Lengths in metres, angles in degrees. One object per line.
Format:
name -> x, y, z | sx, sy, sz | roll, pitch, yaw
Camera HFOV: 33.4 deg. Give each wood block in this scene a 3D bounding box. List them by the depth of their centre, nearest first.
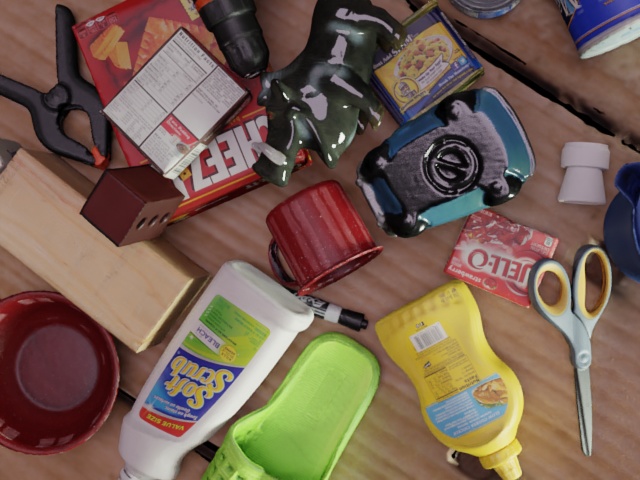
wood block -> -0.222, 0.009, 1.040 | 0.206, 0.090, 0.090 | 38, 95, 5

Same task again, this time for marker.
marker -> -0.010, 0.064, 1.050 | 0.121, 0.020, 0.020 | 19, 91, 7

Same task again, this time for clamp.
clamp -> -0.258, -0.151, 1.075 | 0.120, 0.039, 0.171 | -44, 88, 3

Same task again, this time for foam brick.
foam brick -> -0.171, -0.032, 0.976 | 0.051, 0.078, 0.053 | 39, 109, 11

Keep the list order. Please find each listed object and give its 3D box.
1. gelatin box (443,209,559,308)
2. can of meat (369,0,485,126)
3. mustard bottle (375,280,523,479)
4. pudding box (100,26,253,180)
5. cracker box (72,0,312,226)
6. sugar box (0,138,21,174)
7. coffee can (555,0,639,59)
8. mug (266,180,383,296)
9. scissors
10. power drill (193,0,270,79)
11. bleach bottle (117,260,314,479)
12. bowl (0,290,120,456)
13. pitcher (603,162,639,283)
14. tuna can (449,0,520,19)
gelatin box -> 0.173, 0.015, 1.023 | 0.089, 0.030, 0.073 | 24, 92, 7
can of meat -> 0.095, -0.165, 1.023 | 0.102, 0.057, 0.084 | -37, 87, 6
mustard bottle -> 0.137, 0.141, 1.010 | 0.096, 0.058, 0.191 | -30, 86, 17
pudding box -> -0.132, -0.126, 0.987 | 0.113, 0.039, 0.090 | -45, 86, 2
cracker box -> -0.125, -0.142, 1.041 | 0.164, 0.072, 0.214 | -23, 87, 6
sugar box -> -0.370, -0.031, 1.058 | 0.176, 0.093, 0.048 | -37, 86, 5
coffee can -> 0.258, -0.253, 0.981 | 0.103, 0.102, 0.140 | -24, 86, 6
mug -> -0.007, 0.001, 1.023 | 0.117, 0.093, 0.081 | -36, 78, 39
scissors -> 0.230, 0.102, 1.007 | 0.096, 0.016, 0.202 | 9, 90, -20
power drill -> -0.038, -0.257, 0.997 | 0.187, 0.057, 0.184 | -24, 91, -27
bleach bottle -> -0.115, 0.146, 1.031 | 0.102, 0.068, 0.251 | 36, 102, 12
bowl -> -0.270, 0.130, 1.062 | 0.162, 0.055, 0.162 | 0, 89, 7
pitcher -> 0.320, -0.006, 0.899 | 0.145, 0.242, 0.149 | -20, 87, 6
tuna can -> 0.160, -0.258, 1.028 | 0.086, 0.033, 0.086 | 0, 89, 7
